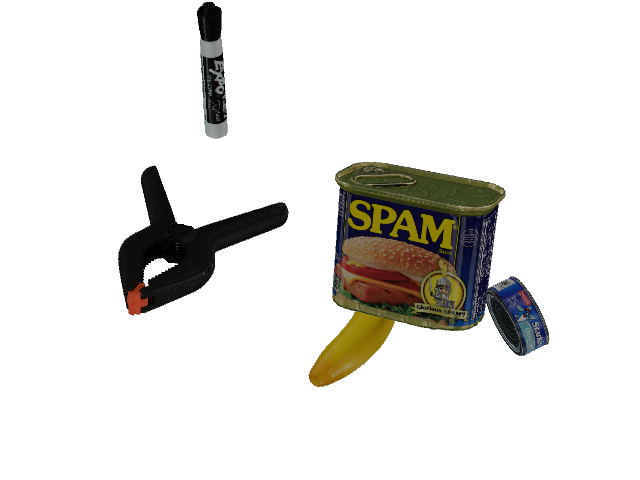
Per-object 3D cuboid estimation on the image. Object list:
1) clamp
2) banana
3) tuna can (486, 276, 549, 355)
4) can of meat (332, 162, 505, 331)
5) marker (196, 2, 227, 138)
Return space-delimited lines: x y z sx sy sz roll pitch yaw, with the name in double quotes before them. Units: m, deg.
"clamp" -0.148 -0.003 1.065 0.165 0.036 0.209 20 40 17
"banana" 0.037 0.075 0.983 0.070 0.037 0.197 -24 17 18
"tuna can" 0.219 0.085 1.196 0.033 0.086 0.086 -26 3 -7
"can of meat" 0.058 0.004 0.665 0.102 0.084 0.057 13 22 23
"marker" -0.085 -0.133 0.841 0.020 0.121 0.020 1 44 -1
